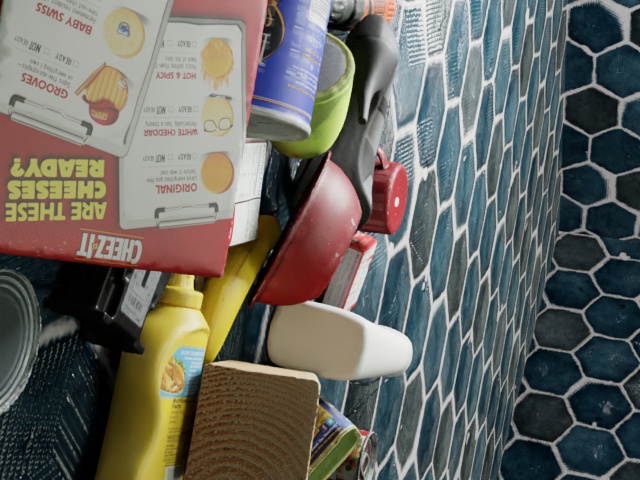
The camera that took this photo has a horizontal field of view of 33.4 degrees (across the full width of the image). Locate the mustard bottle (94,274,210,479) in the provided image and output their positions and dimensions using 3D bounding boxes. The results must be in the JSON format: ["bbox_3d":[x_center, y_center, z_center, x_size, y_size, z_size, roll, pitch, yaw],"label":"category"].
[{"bbox_3d":[-0.120,0.110,0.792,0.096,0.058,0.191,27,73,-73],"label":"mustard bottle"}]

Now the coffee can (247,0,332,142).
[{"bbox_3d":[-0.047,-0.156,0.822,0.102,0.103,0.140,23,76,-71],"label":"coffee can"}]

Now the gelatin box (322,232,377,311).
[{"bbox_3d":[0.033,0.040,1.232,0.073,0.030,0.089,-32,142,-72],"label":"gelatin box"}]

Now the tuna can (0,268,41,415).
[{"bbox_3d":[-0.193,0.056,0.590,0.086,0.034,0.086,9,90,-72],"label":"tuna can"}]

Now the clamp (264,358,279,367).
[{"bbox_3d":[-0.025,0.134,1.121,0.171,0.039,0.120,1,95,-71],"label":"clamp"}]

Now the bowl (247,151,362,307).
[{"bbox_3d":[-0.006,0.001,0.980,0.162,0.055,0.162,-62,-176,6],"label":"bowl"}]

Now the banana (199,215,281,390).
[{"bbox_3d":[-0.076,0.035,0.936,0.070,0.037,0.197,113,3,-52],"label":"banana"}]

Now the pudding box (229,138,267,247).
[{"bbox_3d":[-0.083,-0.040,0.870,0.113,0.039,0.090,-19,116,-71],"label":"pudding box"}]

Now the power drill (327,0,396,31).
[{"bbox_3d":[0.034,-0.305,1.074,0.184,0.057,0.188,-25,123,-66],"label":"power drill"}]

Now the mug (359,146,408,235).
[{"bbox_3d":[0.048,-0.061,1.183,0.093,0.082,0.117,-56,149,-52],"label":"mug"}]

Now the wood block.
[{"bbox_3d":[-0.050,0.150,0.877,0.206,0.090,0.091,96,3,-84],"label":"wood block"}]

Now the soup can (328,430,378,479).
[{"bbox_3d":[0.004,0.231,1.150,0.068,0.102,0.068,9,90,-71],"label":"soup can"}]

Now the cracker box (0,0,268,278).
[{"bbox_3d":[-0.119,-0.095,0.591,0.163,0.072,0.214,9,90,-42],"label":"cracker box"}]

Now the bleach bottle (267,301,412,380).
[{"bbox_3d":[0.033,0.110,1.108,0.250,0.103,0.068,25,78,-72],"label":"bleach bottle"}]

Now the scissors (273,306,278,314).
[{"bbox_3d":[-0.008,0.030,1.156,0.201,0.016,0.096,-54,152,-54],"label":"scissors"}]

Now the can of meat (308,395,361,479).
[{"bbox_3d":[-0.024,0.191,1.016,0.102,0.084,0.057,-46,153,-9],"label":"can of meat"}]
